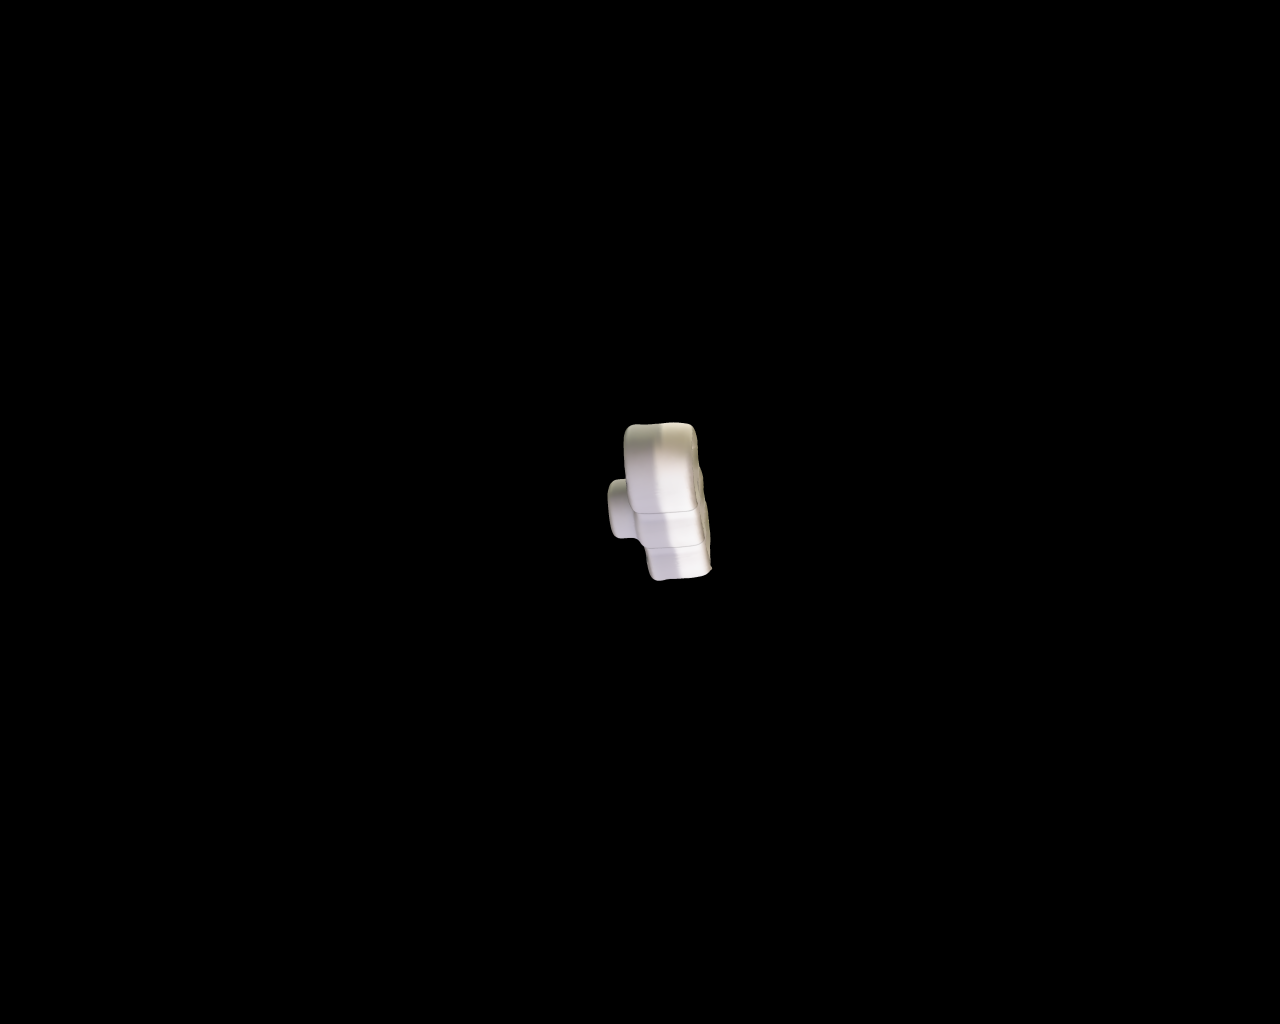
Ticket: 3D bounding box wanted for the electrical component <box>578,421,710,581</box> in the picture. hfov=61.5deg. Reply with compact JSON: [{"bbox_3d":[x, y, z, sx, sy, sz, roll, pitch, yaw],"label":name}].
[{"bbox_3d":[0.001,-0.003,0.650,0.074,0.052,0.138,-4,-29,7],"label":"electrical component"}]
